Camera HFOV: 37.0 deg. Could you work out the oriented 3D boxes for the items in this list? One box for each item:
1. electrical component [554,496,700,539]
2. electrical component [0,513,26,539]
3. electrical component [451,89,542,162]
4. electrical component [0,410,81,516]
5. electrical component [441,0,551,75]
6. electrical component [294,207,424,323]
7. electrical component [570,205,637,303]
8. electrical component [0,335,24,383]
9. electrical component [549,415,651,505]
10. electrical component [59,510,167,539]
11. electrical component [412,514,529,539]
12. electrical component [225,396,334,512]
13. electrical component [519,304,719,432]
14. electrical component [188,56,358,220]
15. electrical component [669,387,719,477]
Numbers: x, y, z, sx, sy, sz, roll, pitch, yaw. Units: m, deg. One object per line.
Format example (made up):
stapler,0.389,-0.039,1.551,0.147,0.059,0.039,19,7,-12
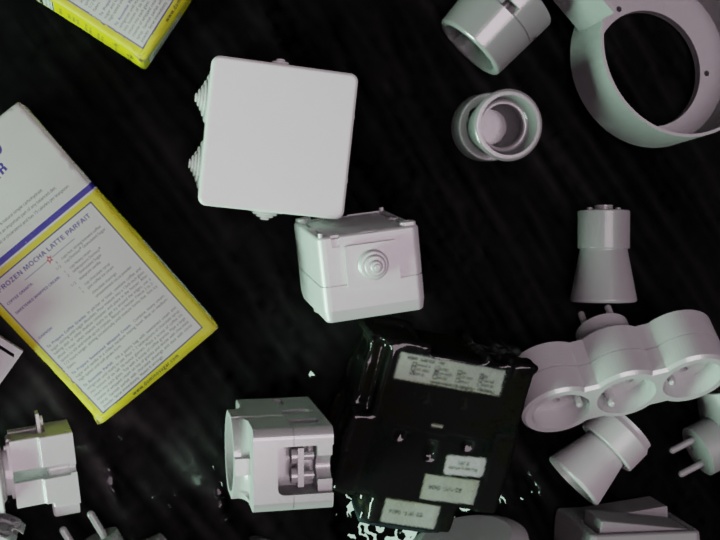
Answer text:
electrical component,0.174,0.192,0.734,0.096,0.062,0.061,1,95,-13
electrical component,-0.237,0.175,0.647,0.081,0.042,0.063,25,93,-14
electrical component,0.086,-0.092,0.689,0.045,0.055,0.045,-1,96,-13
electrical component,-0.201,0.120,0.650,0.055,0.048,0.066,-7,98,-20
electrical component,0.085,-0.158,0.684,0.055,0.055,0.047,43,89,-13
electrical component,0.000,0.000,0.658,0.062,0.096,0.061,-8,101,-12
electrical component,0.164,-0.011,0.723,0.044,0.044,0.065,0,91,-13
electrical component,-0.263,0.073,0.621,0.079,0.063,0.121,36,87,-14
electrical component,0.164,0.125,0.734,0.055,0.045,0.045,-44,103,-6
electrical component,-0.157,0.187,0.667,0.077,0.043,0.079,-29,101,-9
electrical component,0.073,0.198,0.703,0.080,0.080,0.051,-14,103,-11
electrical component,-0.052,0.111,0.660,0.056,0.089,0.050,-1,96,-13
electrical component,0.167,0.054,0.720,0.138,0.073,0.052,-14,140,3
electrical component,-0.053,-0.080,0.662,0.100,0.048,0.099,5,94,-13
electrical component,0.254,0.118,0.754,0.079,0.044,0.077,-25,101,-9
